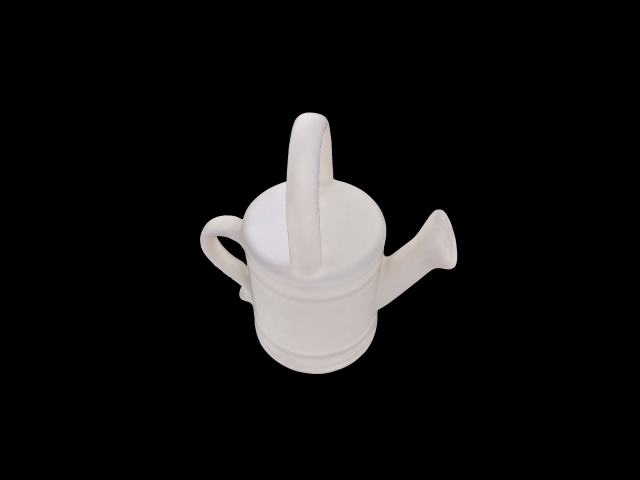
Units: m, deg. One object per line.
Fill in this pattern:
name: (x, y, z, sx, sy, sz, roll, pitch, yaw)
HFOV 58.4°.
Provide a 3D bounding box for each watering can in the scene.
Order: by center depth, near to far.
watering can: (0.004, 0.000, 0.402, 0.173, 0.194, 0.100, -10, 48, -9)
